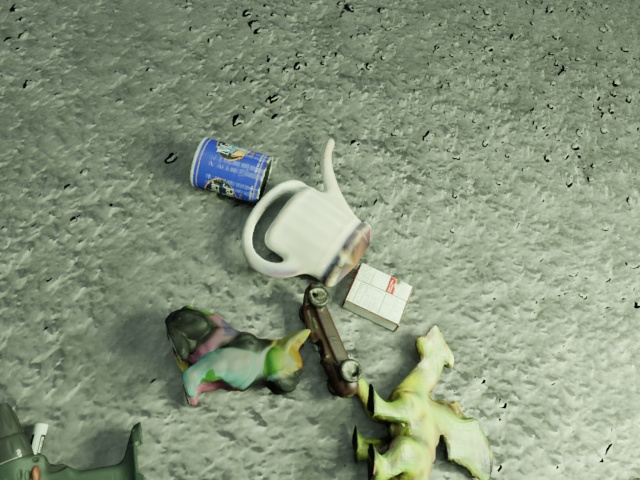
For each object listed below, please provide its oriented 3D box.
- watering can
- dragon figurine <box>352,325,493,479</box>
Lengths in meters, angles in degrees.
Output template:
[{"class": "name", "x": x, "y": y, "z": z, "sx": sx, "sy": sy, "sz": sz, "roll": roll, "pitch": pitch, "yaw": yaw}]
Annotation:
[{"class": "watering can", "x": 0.003, "y": -0.051, "z": 1.008, "sx": 0.225, "sy": 0.102, "sz": 0.354, "roll": 33, "pitch": 60, "yaw": 9}, {"class": "dragon figurine", "x": 0.173, "y": 0.331, "z": 0.814, "sx": 0.242, "sy": 0.119, "sz": 0.420, "roll": 10, "pitch": 56, "yaw": -14}]
